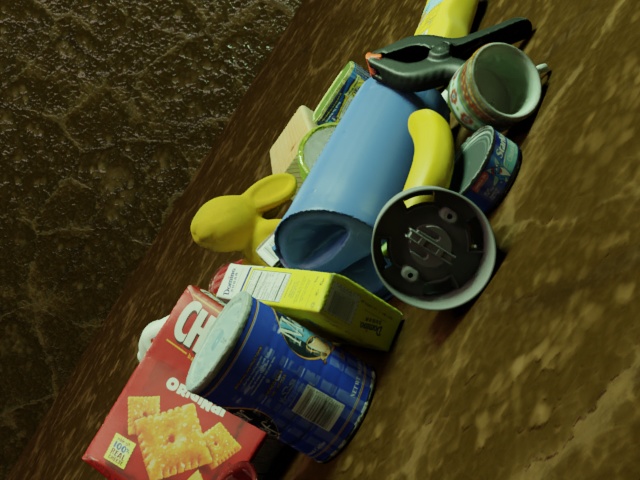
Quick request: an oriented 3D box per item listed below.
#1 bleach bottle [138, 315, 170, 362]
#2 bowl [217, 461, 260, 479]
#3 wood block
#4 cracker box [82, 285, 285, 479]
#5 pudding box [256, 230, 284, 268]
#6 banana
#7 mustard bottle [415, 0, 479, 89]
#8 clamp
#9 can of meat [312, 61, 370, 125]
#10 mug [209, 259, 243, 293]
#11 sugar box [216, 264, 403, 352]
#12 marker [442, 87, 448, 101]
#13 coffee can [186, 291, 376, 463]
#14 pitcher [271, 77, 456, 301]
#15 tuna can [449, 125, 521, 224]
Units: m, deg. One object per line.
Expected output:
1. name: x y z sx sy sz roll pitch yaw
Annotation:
1. bleach bottle: -0.164 0.139 1.382 0.068 0.102 0.251 -37 9 -37
2. bowl: -0.080 0.283 0.958 0.162 0.055 0.162 -52 17 22
3. wood block: -0.009 -0.112 1.495 0.091 0.090 0.206 -55 14 13
4. cracker box: -0.118 0.178 1.085 0.214 0.164 0.072 -59 -24 1
5. pudding box: -0.008 0.001 1.202 0.113 0.090 0.039 -43 55 -2
6. banana: 0.093 -0.069 0.975 0.070 0.037 0.197 -24 32 34
7. mustard bottle: 0.155 -0.269 1.319 0.096 0.058 0.191 -44 20 48
8. clamp: 0.130 -0.175 1.080 0.172 0.039 0.120 -8 37 16
9. can of meat: 0.050 -0.180 1.449 0.102 0.084 0.057 -56 14 14
10. mug: -0.087 0.076 1.398 0.082 0.093 0.117 -27 65 57
11. sugar box: -0.015 0.063 1.019 0.177 0.093 0.048 -2 62 53
12. marker: 0.130 -0.140 1.211 0.121 0.020 0.020 -55 14 15
13. coffee can: -0.036 0.124 0.966 0.103 0.140 0.103 -54 14 20
14. pitcher: 0.063 -0.062 1.089 0.145 0.149 0.242 113 -179 -52
15. tuna can: 0.142 -0.058 0.959 0.086 0.033 0.086 -54 14 20
